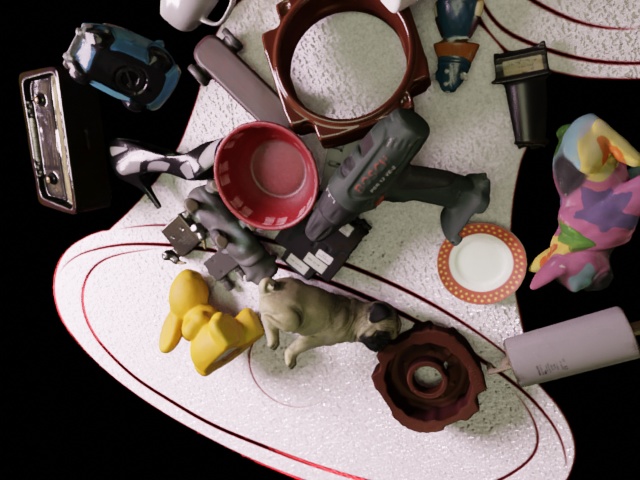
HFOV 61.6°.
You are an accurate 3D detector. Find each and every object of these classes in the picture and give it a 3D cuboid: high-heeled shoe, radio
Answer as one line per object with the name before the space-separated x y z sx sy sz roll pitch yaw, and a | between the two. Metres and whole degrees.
high-heeled shoe | -0.230 -0.151 0.856 0.249 0.086 0.145 -29 92 22
radio | -0.421 -0.165 0.888 0.131 0.073 0.229 11 108 35

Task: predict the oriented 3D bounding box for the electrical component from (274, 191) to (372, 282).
electrical component | -0.002 -0.003 0.847 0.115 0.058 0.134 40 111 3

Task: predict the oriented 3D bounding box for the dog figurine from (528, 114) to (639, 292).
dog figurine | 0.345 -0.034 0.720 0.191 0.108 0.219 40 114 1

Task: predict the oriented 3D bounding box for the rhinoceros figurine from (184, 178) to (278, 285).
rhinoceros figurine | -0.142 -0.009 0.854 0.073 0.112 0.190 -42 93 -19

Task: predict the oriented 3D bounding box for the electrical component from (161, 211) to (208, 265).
electrical component | -0.230 -0.005 0.915 0.102 0.045 0.078 -32 96 20

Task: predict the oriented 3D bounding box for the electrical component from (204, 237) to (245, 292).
electrical component | -0.167 0.039 0.922 0.063 0.021 0.094 -36 94 21

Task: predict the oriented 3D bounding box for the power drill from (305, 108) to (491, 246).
power drill | 0.112 -0.060 0.744 0.207 0.086 0.232 20 127 -15

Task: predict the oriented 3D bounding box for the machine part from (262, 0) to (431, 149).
machine part | 0.035 -0.240 0.729 0.202 0.087 0.201 -18 89 6

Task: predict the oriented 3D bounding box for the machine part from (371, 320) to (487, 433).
machine part | 0.174 0.217 0.861 0.180 0.056 0.179 4 105 14

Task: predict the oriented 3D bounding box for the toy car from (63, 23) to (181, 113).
toy car | -0.305 -0.276 0.826 0.109 0.161 0.103 -49 44 28

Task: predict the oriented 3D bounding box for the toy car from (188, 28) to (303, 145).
toy car | -0.108 -0.227 0.816 0.202 0.053 0.089 43 94 -2

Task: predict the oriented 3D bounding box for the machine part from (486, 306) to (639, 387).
machine part | 0.362 0.157 0.781 0.243 0.079 0.079 -21 99 19

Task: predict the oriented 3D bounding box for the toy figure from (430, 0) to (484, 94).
toy figure | 0.185 -0.277 0.721 0.058 0.064 0.154 -9 112 -22

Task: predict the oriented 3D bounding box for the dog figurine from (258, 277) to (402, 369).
dog figurine | 0.017 0.105 0.830 0.191 0.121 0.172 -16 139 15

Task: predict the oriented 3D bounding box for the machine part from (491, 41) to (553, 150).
machine part | 0.280 -0.191 0.731 0.084 0.039 0.138 -12 100 9

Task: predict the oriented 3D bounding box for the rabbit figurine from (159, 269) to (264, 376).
rabbit figurine | -0.202 0.135 0.927 0.162 0.122 0.173 -41 78 30

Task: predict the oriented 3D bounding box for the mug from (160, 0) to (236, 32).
mug | -0.180 -0.358 0.792 0.109 0.081 0.107 39 122 -5
